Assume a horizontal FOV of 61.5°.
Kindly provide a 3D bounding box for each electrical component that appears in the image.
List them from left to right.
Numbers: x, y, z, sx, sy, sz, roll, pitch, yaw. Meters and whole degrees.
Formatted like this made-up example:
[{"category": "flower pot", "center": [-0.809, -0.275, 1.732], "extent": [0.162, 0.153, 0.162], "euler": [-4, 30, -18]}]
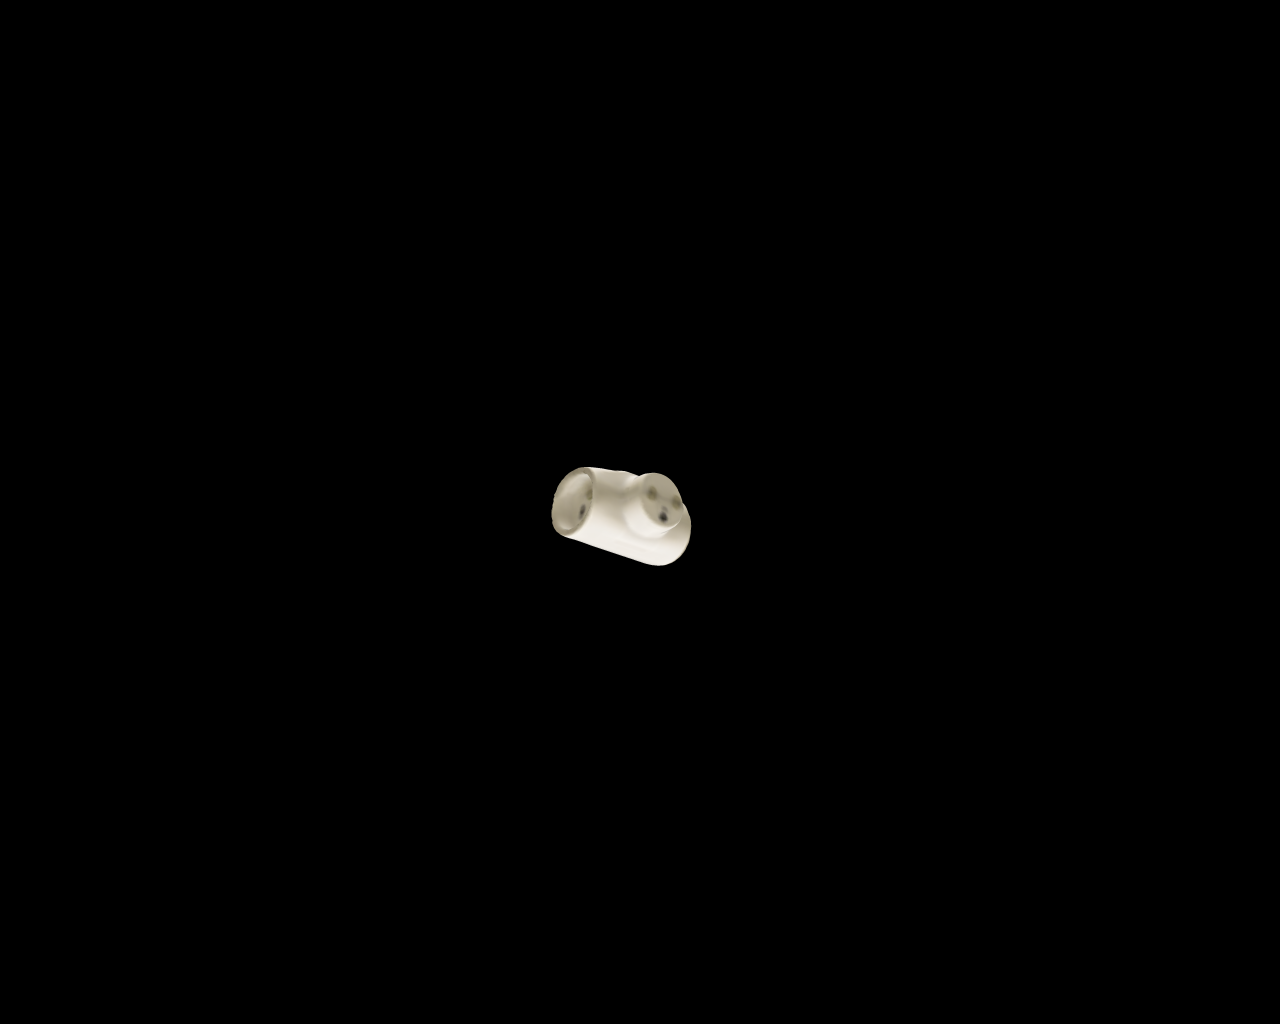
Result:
[{"category": "electrical component", "center": [0.001, -0.003, 0.650], "extent": [0.077, 0.043, 0.079], "euler": [20, -32, -36]}]
